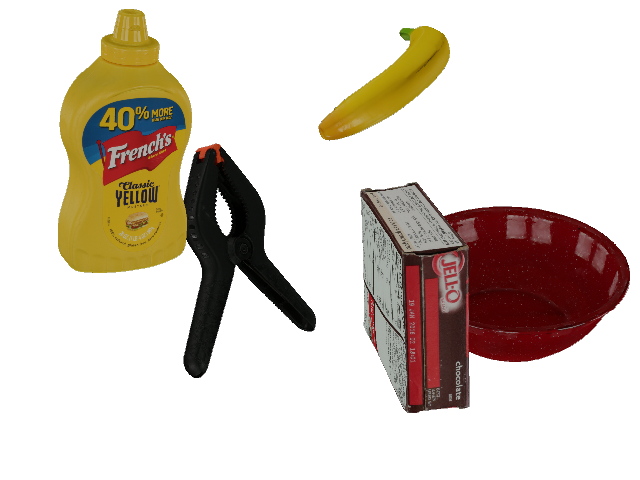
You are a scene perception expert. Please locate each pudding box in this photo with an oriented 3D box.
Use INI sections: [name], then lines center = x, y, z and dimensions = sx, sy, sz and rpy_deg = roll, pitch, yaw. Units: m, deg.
[pudding box]
center = 0.050, 0.027, 0.577
dimensions = 0.039, 0.090, 0.113
rpy_deg = -6, 21, -9

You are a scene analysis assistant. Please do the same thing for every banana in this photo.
[banana]
center = 0.068, -0.143, 0.936
dimensions = 0.070, 0.037, 0.197
rpy_deg = -16, 24, 39

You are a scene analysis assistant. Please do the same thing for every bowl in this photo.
[bowl]
center = 0.136, 0.038, 0.766
dimensions = 0.162, 0.055, 0.162
rpy_deg = -2, 32, 1

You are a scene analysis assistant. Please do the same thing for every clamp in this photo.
[clamp]
center = -0.076, 0.013, 1.015
dimensions = 0.036, 0.210, 0.164
rpy_deg = -8, 0, 43

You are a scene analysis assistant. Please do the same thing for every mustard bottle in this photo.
[mustard bottle]
center = -0.142, -0.073, 0.782
dimensions = 0.096, 0.192, 0.058
rpy_deg = -8, 29, -29
